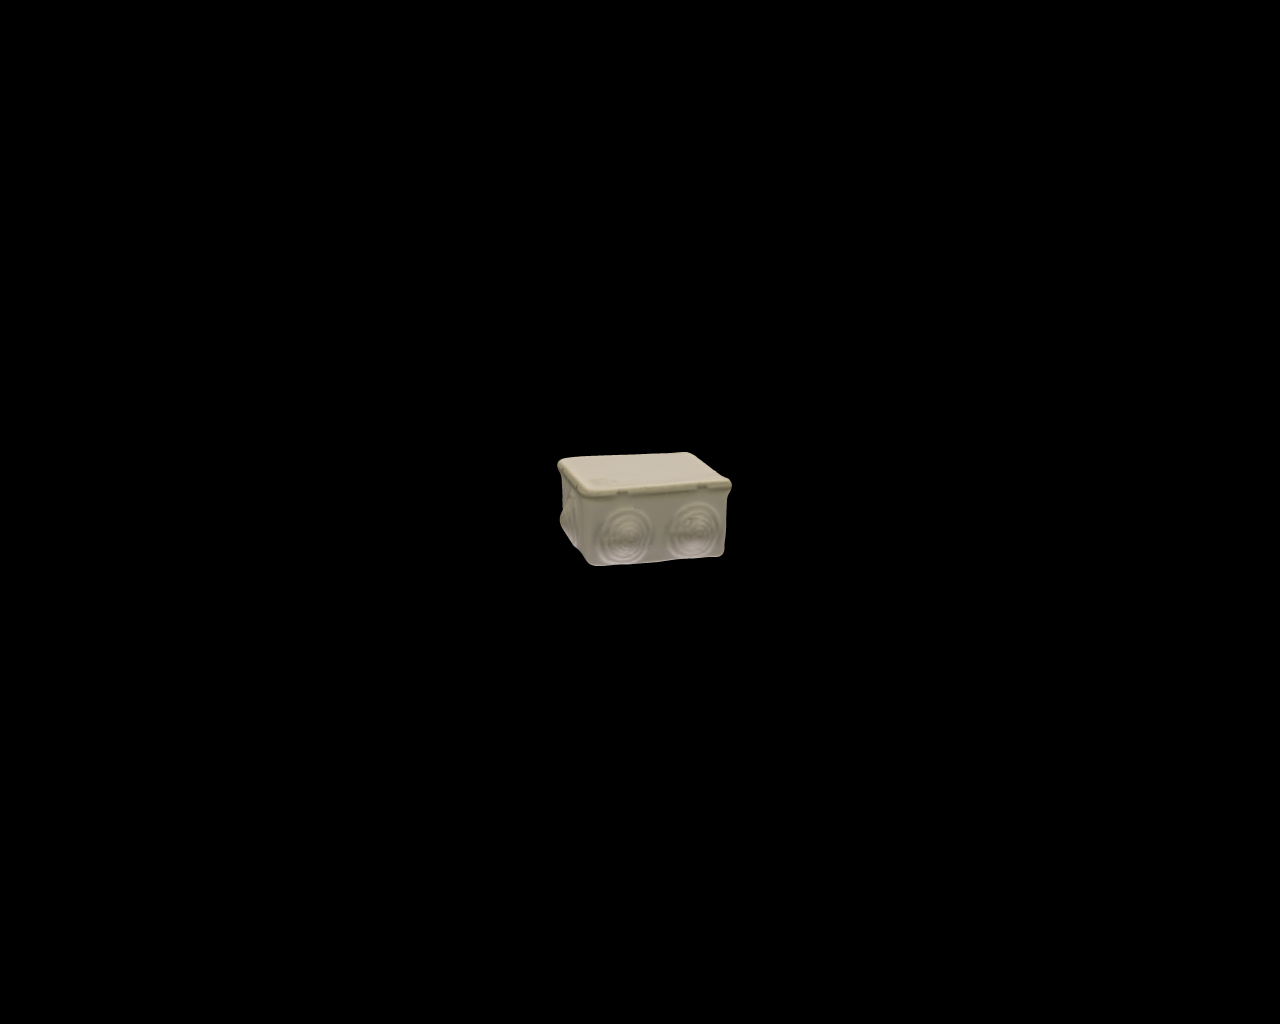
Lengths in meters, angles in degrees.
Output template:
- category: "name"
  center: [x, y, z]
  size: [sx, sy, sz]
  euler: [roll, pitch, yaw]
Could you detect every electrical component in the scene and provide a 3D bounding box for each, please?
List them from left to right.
- category: "electrical component"
  center: [0.001, -0.003, 0.650]
  size: [0.100, 0.048, 0.100]
  euler: [-4, 16, -14]
